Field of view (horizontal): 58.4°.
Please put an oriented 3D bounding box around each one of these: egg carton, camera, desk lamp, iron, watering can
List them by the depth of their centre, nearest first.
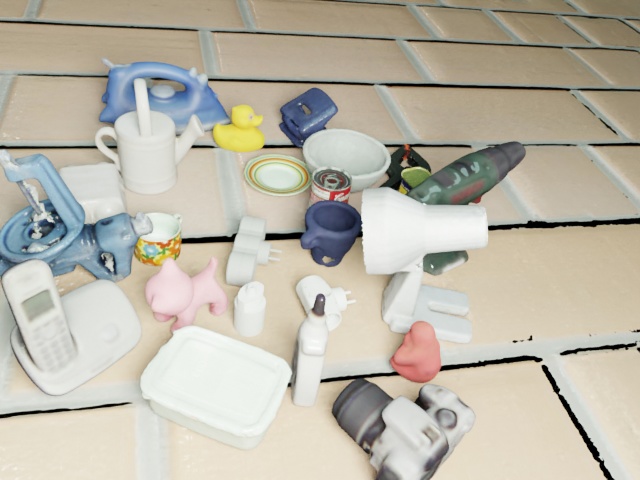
[{"bbox_3d":[0.094,0.216,0.686,0.136,0.101,0.143,37,48,28],"label":"camera"},{"bbox_3d":[0.143,0.029,0.820,0.203,0.213,0.118,10,41,0],"label":"desk lamp"},{"bbox_3d":[-0.371,-0.066,0.931,0.107,0.069,0.150,-8,45,-20],"label":"egg carton"},{"bbox_3d":[-0.292,-0.185,0.985,0.173,0.194,0.100,-21,50,-30],"label":"watering can"},{"bbox_3d":[-0.307,-0.295,1.145,0.259,0.141,0.118,-3,43,-15],"label":"iron"}]

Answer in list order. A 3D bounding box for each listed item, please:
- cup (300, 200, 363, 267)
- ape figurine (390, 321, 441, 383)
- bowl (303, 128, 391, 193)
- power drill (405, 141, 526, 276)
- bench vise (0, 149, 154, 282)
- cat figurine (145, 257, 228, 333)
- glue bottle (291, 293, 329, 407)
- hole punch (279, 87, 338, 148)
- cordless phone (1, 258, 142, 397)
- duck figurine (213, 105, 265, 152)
[{"bbox_3d":[0.008,0.003,0.911,0.091,0.095,0.118,34,46,24],"label":"cup"},{"bbox_3d":[0.135,0.145,0.780,0.078,0.092,0.076,-14,47,-25],"label":"ape figurine"},{"bbox_3d":[0.047,-0.140,1.096,0.167,0.075,0.167,6,41,-5],"label":"bowl"},{"bbox_3d":[0.221,-0.049,0.928,0.230,0.208,0.075,-21,50,-31],"label":"power drill"},{"bbox_3d":[-0.348,-0.039,0.790,0.208,0.220,0.121,-19,49,-29],"label":"bench vise"},{"bbox_3d":[-0.186,0.068,0.781,0.067,0.118,0.128,35,47,25],"label":"cat figurine"},{"bbox_3d":[-0.010,0.129,0.707,0.037,0.173,0.078,4,41,-6],"label":"glue bottle"},{"bbox_3d":[-0.025,-0.258,1.201,0.101,0.091,0.108,-17,48,-27],"label":"hole punch"},{"bbox_3d":[-0.298,0.084,0.689,0.094,0.185,0.148,31,45,23],"label":"cordless phone"},{"bbox_3d":[-0.161,-0.229,1.144,0.105,0.086,0.077,1,42,-11],"label":"duck figurine"}]
